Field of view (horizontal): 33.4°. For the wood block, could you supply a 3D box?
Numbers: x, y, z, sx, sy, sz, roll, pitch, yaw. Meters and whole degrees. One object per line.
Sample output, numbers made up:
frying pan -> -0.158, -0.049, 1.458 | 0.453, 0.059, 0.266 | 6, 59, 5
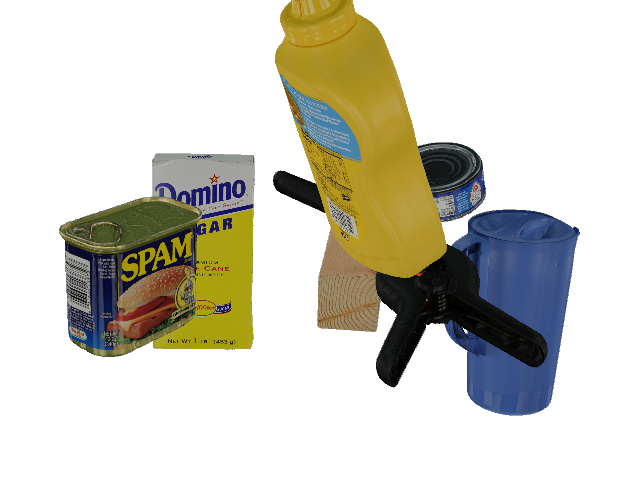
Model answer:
wood block -> 0.051, 0.053, 1.648 | 0.091, 0.090, 0.206 | 3, 23, 5

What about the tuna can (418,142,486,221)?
tuna can -> 0.107, -0.054, 0.974 | 0.086, 0.034, 0.086 | -8, 36, 6

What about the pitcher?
pitcher -> 0.234, 0.091, 1.326 | 0.149, 0.243, 0.144 | 7, 19, 16

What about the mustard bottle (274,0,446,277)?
mustard bottle -> 0.017, -0.071, 0.624 | 0.058, 0.191, 0.096 | -32, 40, -13

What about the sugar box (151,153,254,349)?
sugar box -> -0.107, 0.010, 0.976 | 0.093, 0.176, 0.048 | 0, 14, -4

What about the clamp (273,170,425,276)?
clamp -> 0.052, -0.029, 1.217 | 0.164, 0.210, 0.036 | -14, -38, -25

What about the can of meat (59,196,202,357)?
can of meat -> -0.131, 0.024, 0.750 | 0.058, 0.084, 0.101 | 19, 26, 32

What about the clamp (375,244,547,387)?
clamp -> 0.096, 0.046, 0.792 | 0.120, 0.039, 0.171 | 3, 35, -4
